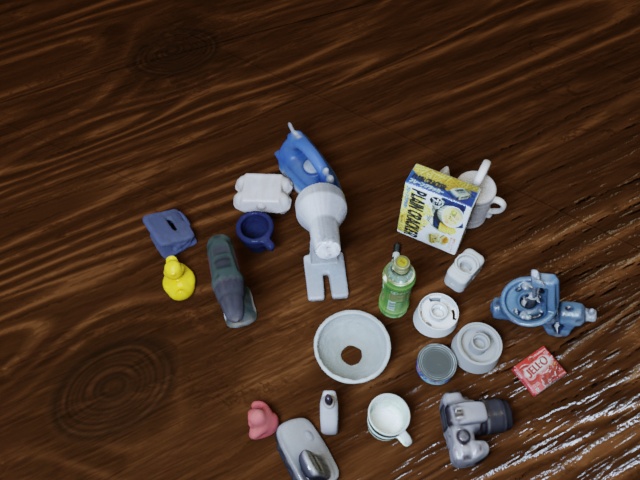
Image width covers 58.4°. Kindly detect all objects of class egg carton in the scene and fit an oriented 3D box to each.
[{"bbox_3d":[-0.146,-0.117,1.473,0.150,0.069,0.107,1,60,2],"label":"egg carton"}]

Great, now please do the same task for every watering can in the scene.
[{"bbox_3d":[0.367,-0.120,1.391,0.172,0.194,0.101,8,60,6],"label":"watering can"}]

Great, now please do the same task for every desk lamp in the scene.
[{"bbox_3d":[0.012,0.005,1.316,0.118,0.214,0.203,-7,60,-2],"label":"desk lamp"}]

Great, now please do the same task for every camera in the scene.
[{"bbox_3d":[0.322,0.375,1.159,0.137,0.101,0.143,-6,60,-2],"label":"camera"}]

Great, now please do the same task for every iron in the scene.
[{"bbox_3d":[-0.013,-0.184,1.467,0.119,0.141,0.257,-32,64,-16],"label":"iron"}]

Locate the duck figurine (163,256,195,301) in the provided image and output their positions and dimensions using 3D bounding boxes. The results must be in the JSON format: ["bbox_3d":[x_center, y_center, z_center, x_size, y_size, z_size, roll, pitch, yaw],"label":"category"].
[{"bbox_3d":[-0.339,0.085,1.351,0.077,0.086,0.104,-17,61,-8],"label":"duck figurine"}]

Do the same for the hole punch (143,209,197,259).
[{"bbox_3d":[-0.370,-0.026,1.413,0.101,0.091,0.108,-33,64,-16],"label":"hole punch"}]

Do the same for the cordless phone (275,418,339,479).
[{"bbox_3d":[-0.030,0.405,1.101,0.094,0.185,0.147,-31,64,-15],"label":"cordless phone"}]

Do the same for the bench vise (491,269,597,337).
[{"bbox_3d":[0.491,0.122,1.233,0.207,0.220,0.121,-4,60,-1],"label":"bench vise"}]

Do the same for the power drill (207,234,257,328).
[{"bbox_3d":[-0.193,0.111,1.261,0.075,0.208,0.229,-16,61,-8],"label":"power drill"}]

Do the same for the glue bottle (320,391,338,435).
[{"bbox_3d":[0.018,0.336,1.147,0.037,0.173,0.078,-1,60,1],"label":"glue bottle"}]

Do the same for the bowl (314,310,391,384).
[{"bbox_3d":[0.071,0.243,1.256,0.167,0.075,0.167,0,60,1],"label":"bowl"}]

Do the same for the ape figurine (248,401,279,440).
[{"bbox_3d":[-0.125,0.369,1.177,0.076,0.092,0.078,19,62,12],"label":"ape figurine"}]

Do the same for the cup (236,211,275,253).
[{"bbox_3d":[-0.145,-0.002,1.392,0.092,0.095,0.117,-37,65,-18],"label":"cup"}]
